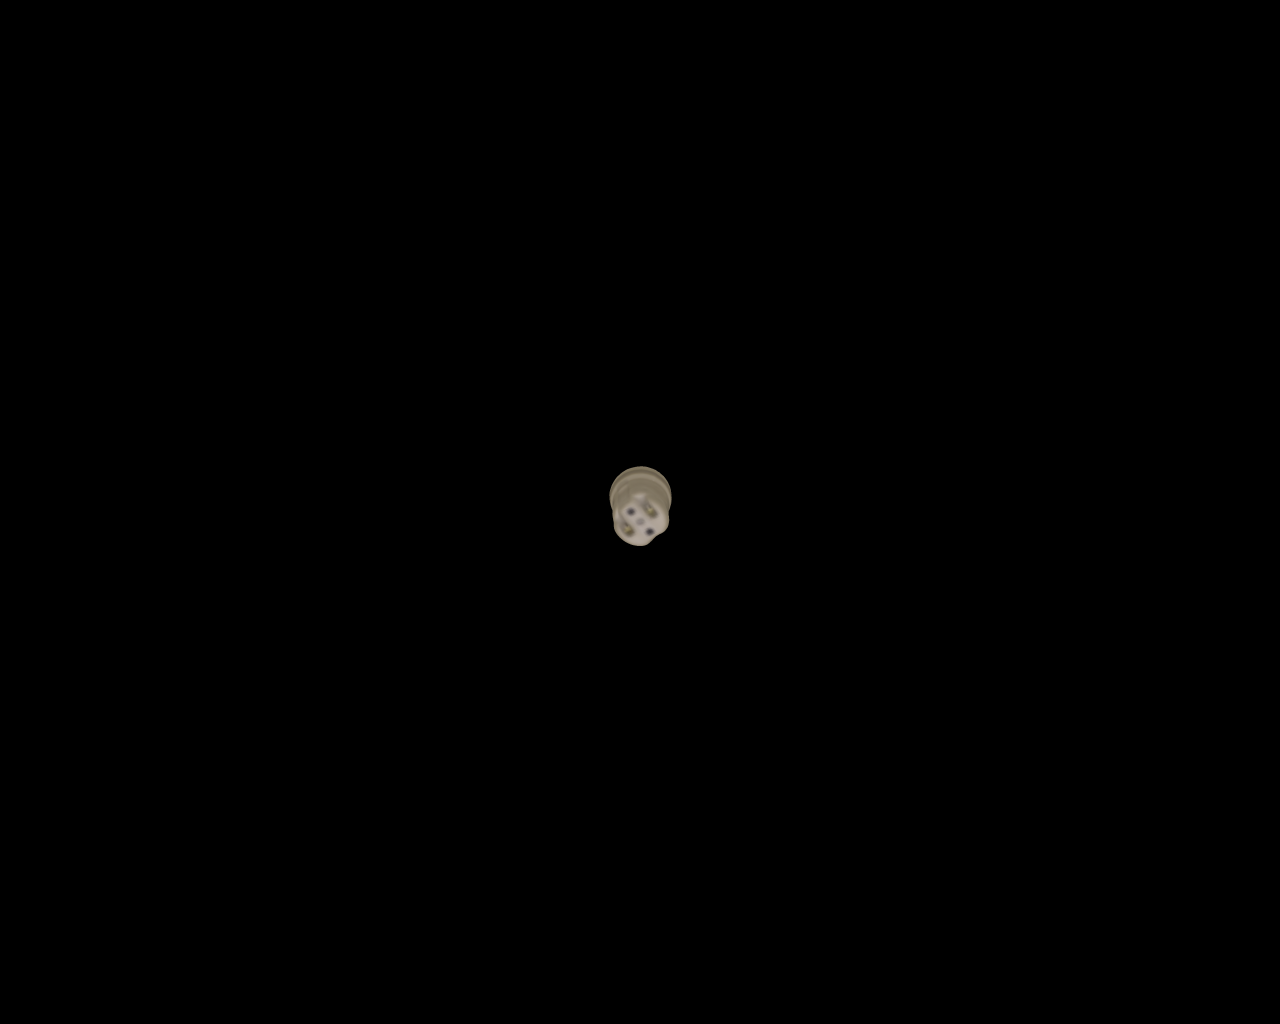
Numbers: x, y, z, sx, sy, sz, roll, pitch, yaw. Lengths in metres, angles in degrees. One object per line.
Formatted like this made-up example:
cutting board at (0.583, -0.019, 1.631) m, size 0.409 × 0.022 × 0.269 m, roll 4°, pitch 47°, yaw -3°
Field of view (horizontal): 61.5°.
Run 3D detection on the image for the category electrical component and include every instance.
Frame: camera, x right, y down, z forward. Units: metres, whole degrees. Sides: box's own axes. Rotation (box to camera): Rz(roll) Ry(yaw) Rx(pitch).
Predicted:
electrical component at (0.001, -0.003, 0.650) m, size 0.040 × 0.040 × 0.046 m, roll 0°, pitch 24°, yaw 0°
